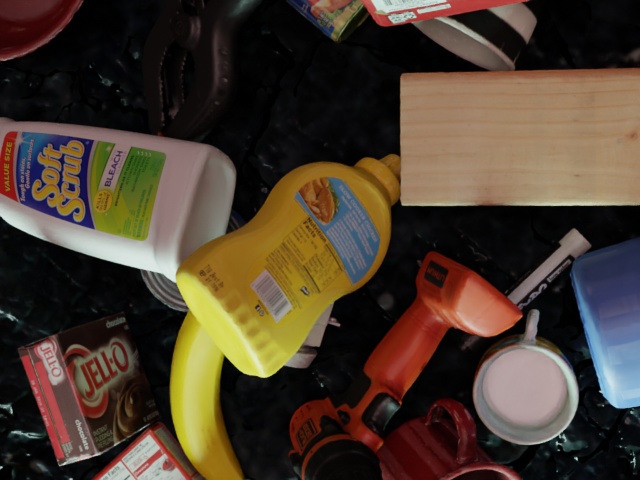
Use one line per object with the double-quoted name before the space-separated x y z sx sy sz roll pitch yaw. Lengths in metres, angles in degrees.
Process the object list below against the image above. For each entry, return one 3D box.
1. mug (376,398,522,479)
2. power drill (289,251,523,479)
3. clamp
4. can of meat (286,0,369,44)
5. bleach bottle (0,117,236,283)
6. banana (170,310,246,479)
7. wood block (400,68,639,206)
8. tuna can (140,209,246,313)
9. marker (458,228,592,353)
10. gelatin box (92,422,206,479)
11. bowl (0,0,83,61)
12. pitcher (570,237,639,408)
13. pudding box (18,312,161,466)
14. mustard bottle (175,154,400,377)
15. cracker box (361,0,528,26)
"mug" 0.087 0.166 0.748 0.093 0.082 0.117 -7 113 -20
"power drill" 0.053 0.101 0.727 0.057 0.184 0.187 40 91 -14
"clamp" -0.094 -0.163 0.781 0.165 0.036 0.210 40 122 33
"can of meat" 0.012 -0.205 0.772 0.084 0.057 0.102 41 99 3
"bleach bottle" -0.190 -0.036 0.794 0.251 0.068 0.102 9 78 24
"banana" -0.079 0.110 0.800 0.069 0.037 0.198 -3 110 2
"wood block" 0.161 -0.069 0.735 0.206 0.090 0.090 0 93 10
"tuna can" -0.092 0.011 0.813 0.086 0.033 0.086 1 93 10
"marker" 0.147 0.039 0.779 0.121 0.020 0.020 -44 85 10
"gelatin box" -0.126 0.199 0.831 0.073 0.030 0.089 -42 84 11
"bowl" -0.239 -0.215 0.815 0.162 0.055 0.162 1 93 10
"pitcher" 0.297 0.042 0.694 0.243 0.149 0.145 -15 100 14
"pudding box" -0.168 0.107 0.791 0.039 0.113 0.090 -19 90 14
"mustard bottle" -0.005 0.001 0.751 0.191 0.058 0.096 -43 109 -25
"cracker box" 0.104 -0.256 0.690 0.164 0.072 0.213 -7 69 20
